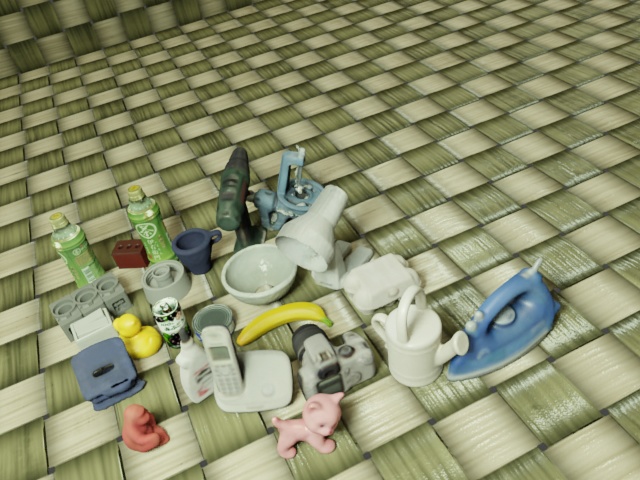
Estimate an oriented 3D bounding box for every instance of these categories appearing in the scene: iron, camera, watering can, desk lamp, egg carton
[{"bbox_3d":[0.321,0.140,1.033,0.259,0.142,0.118,-33,44,-24],"label":"iron"},{"bbox_3d":[0.012,0.206,1.057,0.143,0.101,0.136,-22,41,-13],"label":"camera"},{"bbox_3d":[0.171,0.161,1.001,0.172,0.194,0.101,1,41,14],"label":"watering can"},{"bbox_3d":[0.011,0.004,1.206,0.117,0.214,0.203,16,47,29],"label":"desk lamp"},{"bbox_3d":[0.129,0.092,1.189,0.150,0.069,0.107,-23,41,-14],"label":"egg carton"}]

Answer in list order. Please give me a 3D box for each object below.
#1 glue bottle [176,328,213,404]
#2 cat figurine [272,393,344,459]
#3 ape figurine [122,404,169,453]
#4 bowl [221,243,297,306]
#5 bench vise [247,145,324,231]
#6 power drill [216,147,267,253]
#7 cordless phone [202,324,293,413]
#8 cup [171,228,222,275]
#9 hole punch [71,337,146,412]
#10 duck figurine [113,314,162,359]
[{"bbox_3d":[-0.227,0.220,1.039,0.037,0.173,0.078,26,52,36],"label":"glue bottle"},{"bbox_3d":[-0.017,0.297,0.944,0.127,0.118,0.067,-10,40,1],"label":"cat figurine"},{"bbox_3d":[-0.314,0.323,1.001,0.076,0.092,0.077,-13,40,-2],"label":"ape figurine"},{"bbox_3d":[-0.126,0.087,1.249,0.167,0.075,0.167,-6,40,6],"label":"bowl"},{"bbox_3d":[-0.082,-0.116,1.364,0.207,0.220,0.121,-11,40,0],"label":"bench vise"},{"bbox_3d":[-0.187,-0.077,1.351,0.075,0.209,0.229,-5,40,8],"label":"power drill"},{"bbox_3d":[-0.128,0.218,1.009,0.147,0.185,0.094,-8,40,4],"label":"cordless phone"},{"bbox_3d":[-0.277,0.028,1.337,0.118,0.095,0.091,-24,42,-15],"label":"cup"},{"bbox_3d":[-0.408,0.256,1.102,0.109,0.091,0.100,-25,42,-17],"label":"hole punch"},{"bbox_3d":[-0.380,0.190,1.177,0.104,0.086,0.078,12,45,25],"label":"duck figurine"}]
